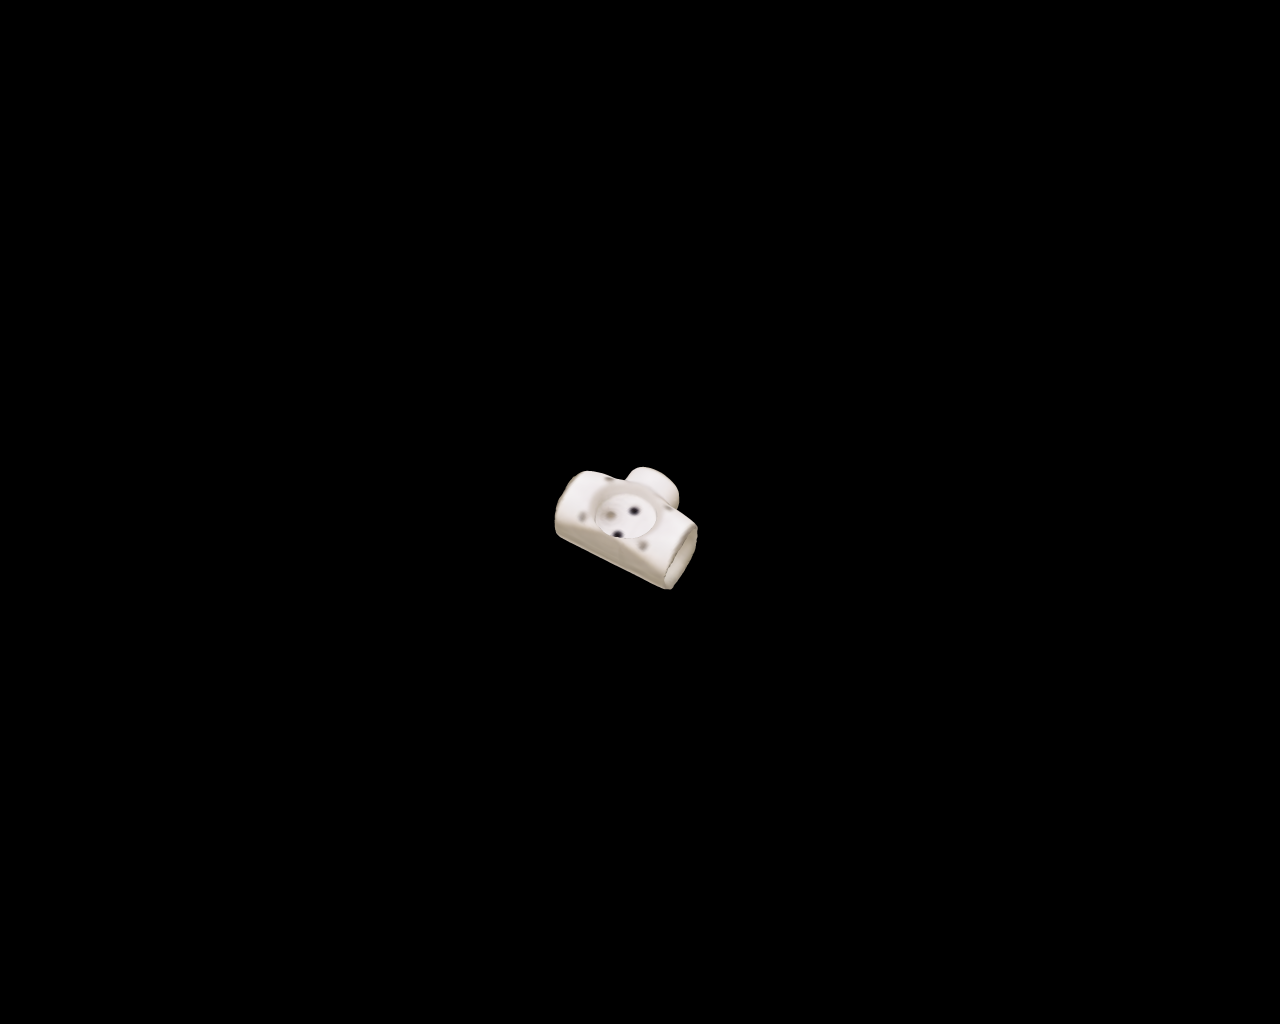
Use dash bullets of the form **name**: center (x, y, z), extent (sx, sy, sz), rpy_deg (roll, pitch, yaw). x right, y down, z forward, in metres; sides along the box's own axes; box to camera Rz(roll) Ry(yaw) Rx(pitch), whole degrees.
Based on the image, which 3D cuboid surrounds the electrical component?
- **electrical component**: center (0.001, -0.003, 0.650), extent (0.077, 0.079, 0.044), rpy_deg (26, -30, 17)
